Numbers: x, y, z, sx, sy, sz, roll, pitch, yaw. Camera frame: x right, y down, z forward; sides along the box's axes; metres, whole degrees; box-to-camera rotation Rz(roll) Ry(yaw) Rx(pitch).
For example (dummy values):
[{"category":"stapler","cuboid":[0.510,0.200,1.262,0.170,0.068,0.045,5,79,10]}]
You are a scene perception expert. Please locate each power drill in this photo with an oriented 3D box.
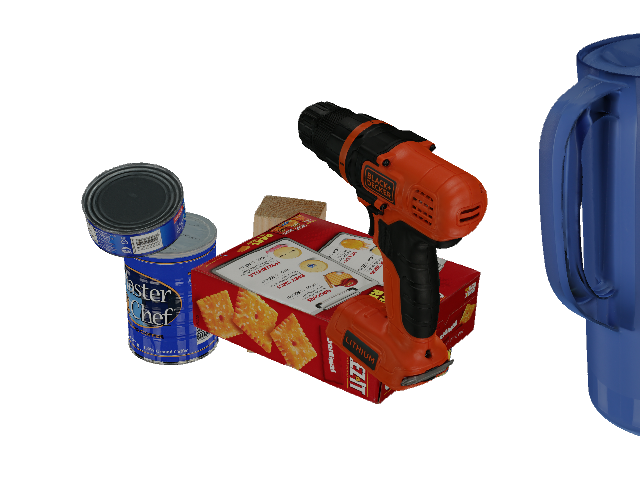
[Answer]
[{"category":"power drill","cuboid":[0.042,0.003,0.793,0.057,0.188,0.185,-19,36,-29]}]

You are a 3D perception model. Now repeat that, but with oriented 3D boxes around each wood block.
[{"category":"wood block","cuboid":[-0.048,0.051,1.500,0.090,0.206,0.090,7,22,6]}]

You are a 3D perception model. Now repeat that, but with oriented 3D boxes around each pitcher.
[{"category":"pitcher","cuboid":[0.213,0.000,0.652,0.149,0.243,0.144,2,22,16]}]

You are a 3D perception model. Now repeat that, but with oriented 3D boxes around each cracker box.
[{"category":"cracker box","cuboid":[0.013,0.056,0.982,0.214,0.072,0.163,19,32,33]}]

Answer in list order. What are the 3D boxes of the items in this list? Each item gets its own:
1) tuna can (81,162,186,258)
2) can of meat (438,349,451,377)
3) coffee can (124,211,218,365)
[{"category":"tuna can","cuboid":[-0.158,-0.026,0.910,0.086,0.086,0.034,0,-44,2]},{"category":"can of meat","cuboid":[0.114,0.125,1.302,0.101,0.084,0.057,-8,29,-25]},{"category":"coffee can","cuboid":[-0.165,0.052,1.183,0.103,0.140,0.103,1,27,-1]}]
